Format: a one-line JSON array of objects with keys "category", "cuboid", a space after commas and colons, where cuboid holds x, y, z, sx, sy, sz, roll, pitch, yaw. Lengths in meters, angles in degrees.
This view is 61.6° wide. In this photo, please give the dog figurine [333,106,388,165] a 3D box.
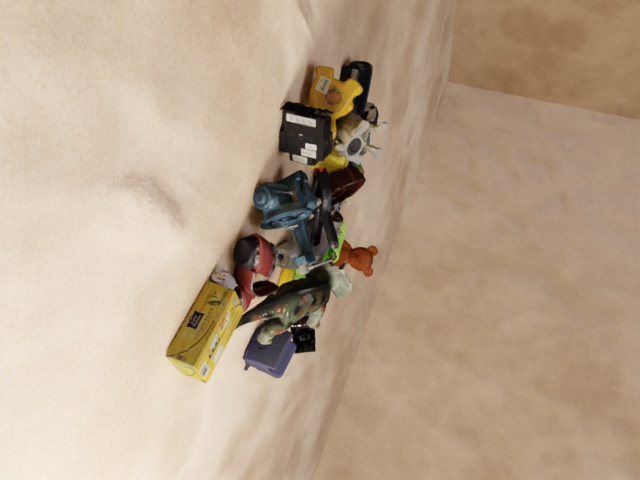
[{"category": "dog figurine", "cuboid": [0.059, -0.295, 1.432, 0.172, 0.191, 0.121, -8, 127, -44]}]

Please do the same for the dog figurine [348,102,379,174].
[{"category": "dog figurine", "cuboid": [0.107, -0.294, 1.650, 0.219, 0.109, 0.191, 92, 18, -51]}]

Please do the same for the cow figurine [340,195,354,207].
[{"category": "cow figurine", "cuboid": [0.070, -0.163, 1.734, 0.167, 0.068, 0.098, -39, 134, -67]}]

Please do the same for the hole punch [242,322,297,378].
[{"category": "hole punch", "cuboid": [-0.131, 0.279, 1.383, 0.092, 0.116, 0.142, 88, 26, -63]}]

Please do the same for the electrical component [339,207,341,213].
[{"category": "electrical component", "cuboid": [0.031, -0.070, 1.735, 0.078, 0.045, 0.102, 24, 79, -46]}]

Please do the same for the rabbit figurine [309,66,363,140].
[{"category": "rabbit figurine", "cuboid": [0.029, -0.334, 1.331, 0.173, 0.122, 0.162, -91, -163, -78]}]

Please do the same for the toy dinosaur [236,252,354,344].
[{"category": "toy dinosaur", "cuboid": [-0.055, 0.143, 1.318, 0.405, 0.131, 0.192, -17, 144, -55]}]

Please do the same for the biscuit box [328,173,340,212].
[{"category": "biscuit box", "cuboid": [0.032, -0.159, 1.607, 0.063, 0.059, 0.202, -48, 151, -57]}]

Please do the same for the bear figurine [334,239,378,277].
[{"category": "bear figurine", "cuboid": [0.080, 0.055, 1.742, 0.132, 0.196, 0.120, -26, 134, -68]}]

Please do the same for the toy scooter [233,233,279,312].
[{"category": "toy scooter", "cuboid": [-0.135, 0.074, 1.186, 0.135, 0.075, 0.183, 4, 106, -48]}]

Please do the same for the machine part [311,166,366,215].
[{"category": "machine part", "cuboid": [0.039, -0.139, 1.481, 0.179, 0.056, 0.179, -28, 171, -5]}]

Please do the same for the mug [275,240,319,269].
[{"category": "mug", "cuboid": [-0.066, 0.045, 1.407, 0.107, 0.110, 0.080, -14, 118, -59]}]

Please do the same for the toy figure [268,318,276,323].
[{"category": "toy figure", "cuboid": [-0.119, 0.264, 1.525, 0.154, 0.064, 0.058, 86, -13, -63]}]

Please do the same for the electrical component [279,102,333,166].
[{"category": "electrical component", "cuboid": [-0.032, -0.232, 1.204, 0.058, 0.115, 0.134, -51, 153, -46]}]

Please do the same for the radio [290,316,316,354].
[{"category": "radio", "cuboid": [-0.053, 0.240, 1.589, 0.229, 0.073, 0.131, 87, -5, -57]}]

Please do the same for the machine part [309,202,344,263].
[{"category": "machine part", "cuboid": [-0.003, -0.004, 1.482, 0.243, 0.079, 0.079, -63, 170, 27]}]

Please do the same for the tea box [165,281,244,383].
[{"category": "tea box", "cuboid": [-0.222, 0.180, 1.054, 0.098, 0.068, 0.169, 84, 26, -56]}]

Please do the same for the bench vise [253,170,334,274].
[{"category": "bench vise", "cuboid": [-0.056, -0.039, 1.227, 0.223, 0.129, 0.240, 10, 60, -68]}]

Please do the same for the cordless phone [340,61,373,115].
[{"category": "cordless phone", "cuboid": [0.117, -0.447, 1.572, 0.184, 0.089, 0.146, -48, 150, -66]}]
